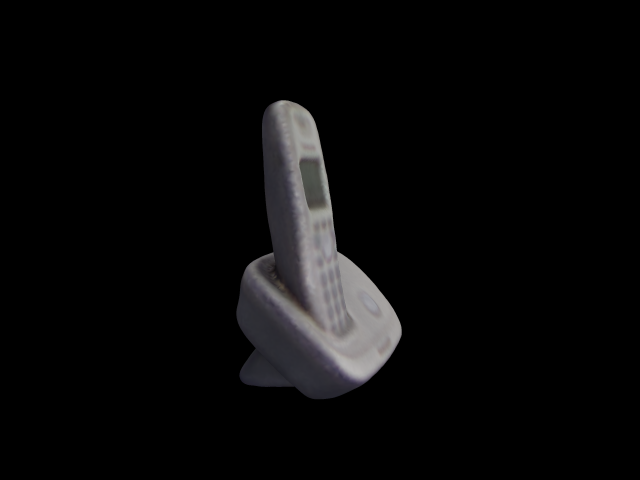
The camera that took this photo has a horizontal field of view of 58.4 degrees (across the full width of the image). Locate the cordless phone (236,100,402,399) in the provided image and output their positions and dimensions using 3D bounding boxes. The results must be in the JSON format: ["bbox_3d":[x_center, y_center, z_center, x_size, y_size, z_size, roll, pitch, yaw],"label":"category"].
[{"bbox_3d":[0.004,0.001,0.400,0.094,0.185,0.148,2,7,18],"label":"cordless phone"}]
